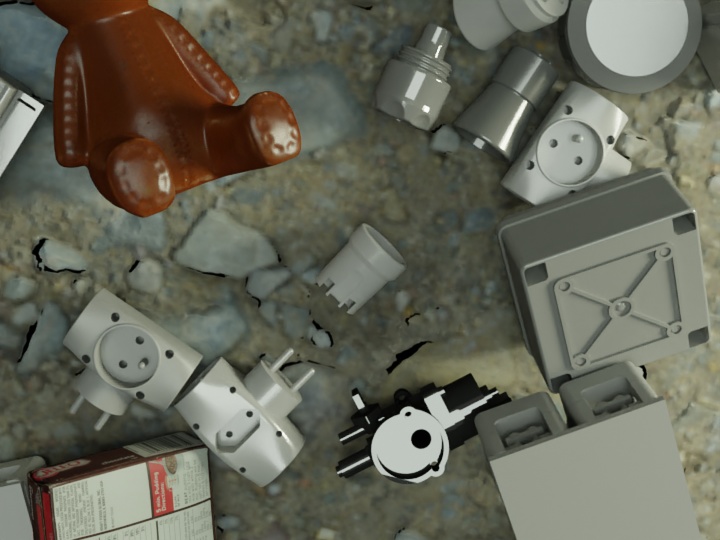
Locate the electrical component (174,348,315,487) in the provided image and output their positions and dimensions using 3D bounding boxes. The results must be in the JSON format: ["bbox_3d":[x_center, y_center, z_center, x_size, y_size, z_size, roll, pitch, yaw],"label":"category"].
[{"bbox_3d":[-0.064,0.084,0.688,0.077,0.043,0.079,44,94,-7],"label":"electrical component"}]

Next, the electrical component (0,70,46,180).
[{"bbox_3d":[-0.253,-0.070,0.652,0.079,0.063,0.121,33,96,-5],"label":"electrical component"}]

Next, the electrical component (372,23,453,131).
[{"bbox_3d":[0.037,-0.120,0.662,0.043,0.043,0.062,24,96,-4],"label":"electrical component"}]

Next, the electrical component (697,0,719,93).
[{"bbox_3d":[0.263,-0.151,0.629,0.109,0.108,0.056,-30,100,3],"label":"electrical component"}]

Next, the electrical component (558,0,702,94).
[{"bbox_3d":[0.162,-0.147,0.656,0.080,0.051,0.080,0,98,-1],"label":"electrical component"}]

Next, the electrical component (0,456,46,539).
[{"bbox_3d":[-0.270,0.182,0.688,0.150,0.061,0.089,-12,98,0],"label":"electrical component"}]

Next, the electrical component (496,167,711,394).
[{"bbox_3d":[0.149,0.007,0.655,0.109,0.056,0.108,-19,126,1],"label":"electrical component"}]

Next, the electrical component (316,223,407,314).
[{"bbox_3d":[0.000,0.000,0.680,0.040,0.040,0.046,44,101,-6],"label":"electrical component"}]

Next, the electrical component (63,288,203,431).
[{"bbox_3d":[-0.154,0.065,0.683,0.077,0.044,0.079,35,96,-5],"label":"electrical component"}]

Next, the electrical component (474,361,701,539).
[{"bbox_3d":[0.150,0.159,0.674,0.105,0.060,0.186,-20,114,2],"label":"electrical component"}]

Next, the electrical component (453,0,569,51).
[{"bbox_3d":[0.090,-0.161,0.644,0.055,0.045,0.045,-15,101,44],"label":"electrical component"}]

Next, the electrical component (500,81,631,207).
[{"bbox_3d":[0.142,-0.064,0.671,0.079,0.044,0.077,34,96,-5],"label":"electrical component"}]

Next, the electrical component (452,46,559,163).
[{"bbox_3d":[0.093,-0.105,0.667,0.044,0.044,0.065,33,92,-5],"label":"electrical component"}]
